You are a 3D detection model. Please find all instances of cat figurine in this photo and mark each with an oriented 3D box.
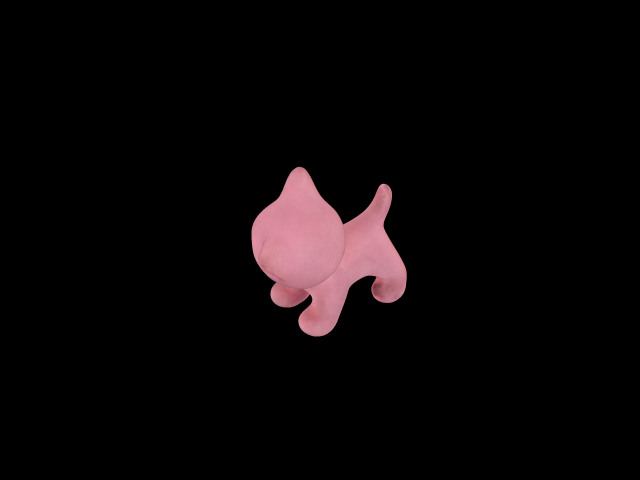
[{"bbox_3d":[0.004,0.001,0.400,0.128,0.118,0.067,-25,44,-28],"label":"cat figurine"}]
